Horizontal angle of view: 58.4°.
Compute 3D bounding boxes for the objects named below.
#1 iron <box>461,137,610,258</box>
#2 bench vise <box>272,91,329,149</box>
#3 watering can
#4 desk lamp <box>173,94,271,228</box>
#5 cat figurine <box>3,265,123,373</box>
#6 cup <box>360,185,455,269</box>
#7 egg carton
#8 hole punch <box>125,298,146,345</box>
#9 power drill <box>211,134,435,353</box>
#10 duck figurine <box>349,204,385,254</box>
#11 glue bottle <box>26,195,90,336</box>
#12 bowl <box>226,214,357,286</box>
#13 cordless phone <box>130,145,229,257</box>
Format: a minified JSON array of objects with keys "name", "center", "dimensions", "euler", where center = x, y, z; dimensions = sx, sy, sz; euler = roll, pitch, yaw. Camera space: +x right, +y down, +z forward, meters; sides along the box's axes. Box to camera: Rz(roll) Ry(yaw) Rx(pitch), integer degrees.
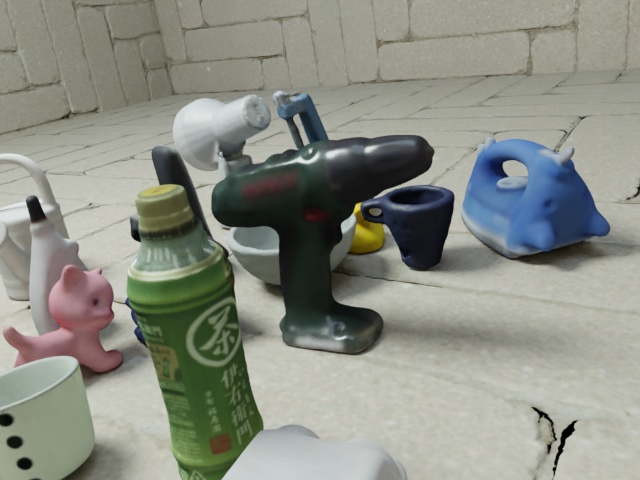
[{"name":"iron","center":[0.258,-0.074,0.767],"dimensions":[0.119,0.141,0.257],"euler":[-13,22,-14]},{"name":"bench vise","center":[-0.005,-0.131,0.896],"dimensions":[0.121,0.220,0.208],"euler":[10,27,38]},{"name":"watering can","center":[-0.406,-0.022,0.788],"dimensions":[0.101,0.194,0.172],"euler":[-17,23,-22]},{"name":"desk lamp","center":[-0.136,-0.133,0.953],"dimensions":[0.202,0.214,0.118],"euler":[12,28,40]},{"name":"cat figurine","center":[-0.254,0.082,0.575],"dimensions":[0.067,0.118,0.128],"euler":[7,26,34]},{"name":"cup","center":[0.112,-0.012,0.724],"dimensions":[0.117,0.095,0.092],"euler":[-3,22,13]},{"name":"egg carton","center":[-0.016,0.172,0.329],"dimensions":[0.107,0.069,0.150],"euler":[3,23,25]},{"name":"hole punch","center":[-0.155,0.064,0.624],"dimensions":[0.101,0.091,0.108],"euler":[-23,26,-35]},{"name":"power drill","center":[0.005,0.002,0.566],"dimensions":[0.228,0.209,0.076],"euler":[2,23,24]},{"name":"duck figurine","center":[0.050,-0.037,0.820],"dimensions":[0.077,0.086,0.104],"euler":[-12,22,-10]},{"name":"glue bottle","center":[-0.294,0.033,0.639],"dimensions":[0.037,0.173,0.078],"euler":[7,25,33]},{"name":"bowl","center":[-0.032,0.013,0.735],"dimensions":[0.167,0.075,0.167],"euler":[-7,21,3]},{"name":"cordless phone","center":[-0.208,-0.044,0.791],"dimensions":[0.147,0.185,0.094],"euler":[11,28,39]}]
